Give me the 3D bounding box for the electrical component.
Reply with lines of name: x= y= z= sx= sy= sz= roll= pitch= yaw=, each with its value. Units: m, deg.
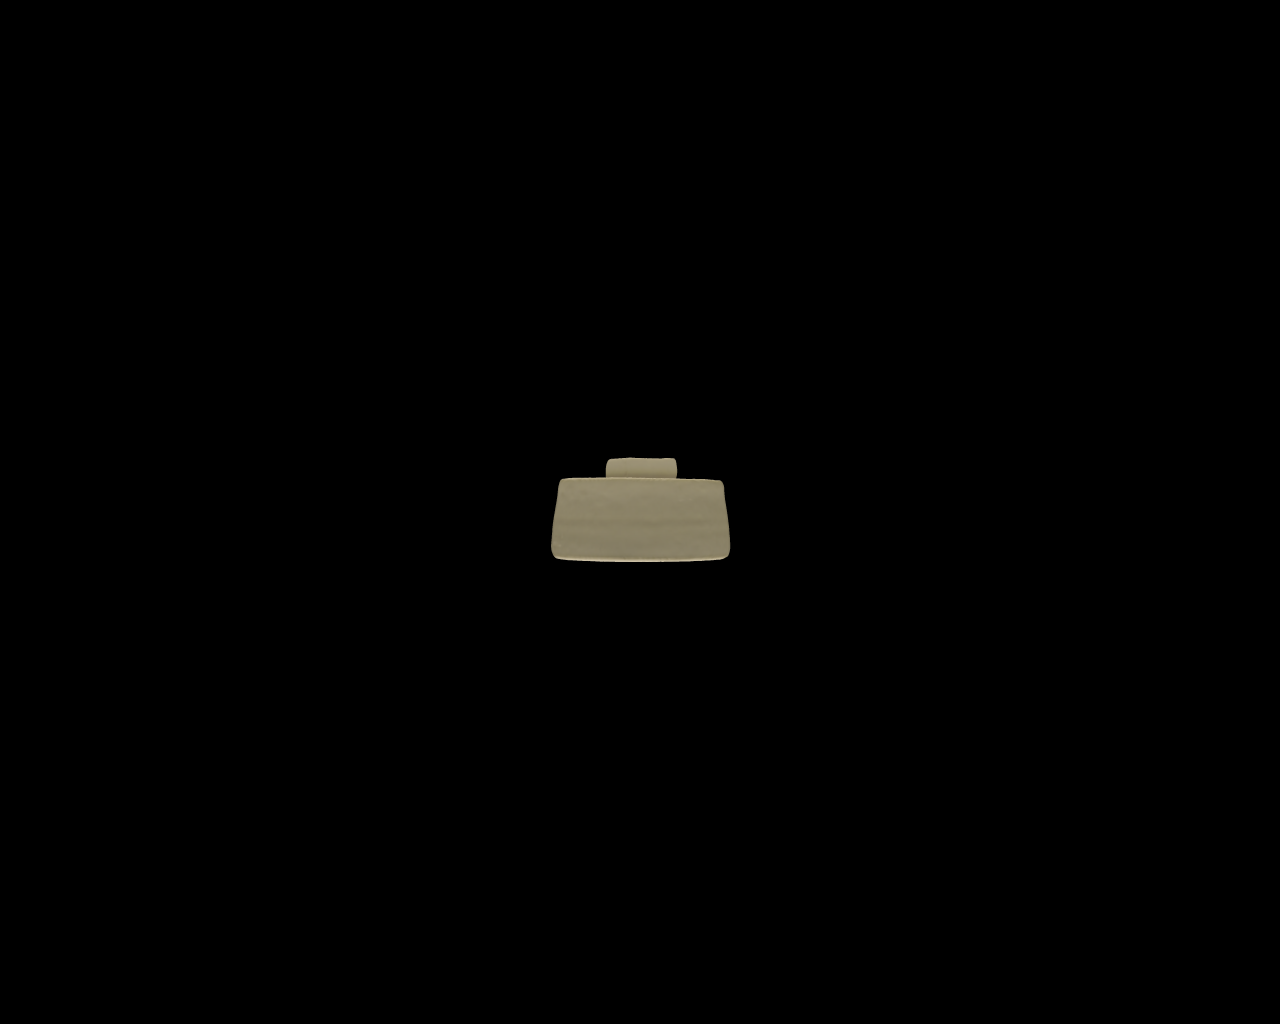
electrical component: x=0.001 y=-0.003 z=0.650 sx=0.108 sy=0.060 sz=0.108 roll=0 pitch=0 yaw=0
